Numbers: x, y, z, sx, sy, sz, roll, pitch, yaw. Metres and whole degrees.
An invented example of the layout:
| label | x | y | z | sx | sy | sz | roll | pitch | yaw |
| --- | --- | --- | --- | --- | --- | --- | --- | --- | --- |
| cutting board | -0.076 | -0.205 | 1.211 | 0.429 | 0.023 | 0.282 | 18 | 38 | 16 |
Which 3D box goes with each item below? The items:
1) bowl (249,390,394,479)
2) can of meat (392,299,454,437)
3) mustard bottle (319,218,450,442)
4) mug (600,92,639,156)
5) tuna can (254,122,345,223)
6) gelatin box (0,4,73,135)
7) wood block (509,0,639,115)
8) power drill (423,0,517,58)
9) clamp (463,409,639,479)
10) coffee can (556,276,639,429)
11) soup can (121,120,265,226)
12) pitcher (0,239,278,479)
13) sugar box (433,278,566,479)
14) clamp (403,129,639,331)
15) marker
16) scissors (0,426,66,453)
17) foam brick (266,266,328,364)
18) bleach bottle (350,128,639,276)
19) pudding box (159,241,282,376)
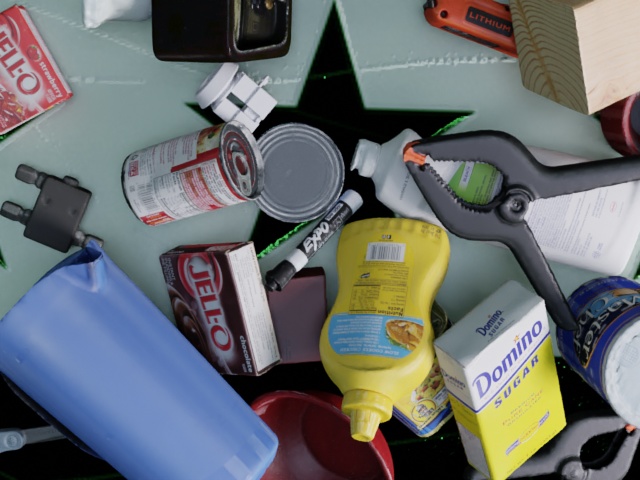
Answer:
| label | x | y | z | sx | sy | sz | roll | pitch | yaw |
| --- | --- | --- | --- | --- | --- | --- | --- | --- | --- |
| bowl | 0.006 | 0.191 | 0.943 | 0.162 | 0.055 | 0.162 | 16 | 121 | 27 |
| can of meat | 0.092 | 0.114 | 0.945 | 0.102 | 0.057 | 0.083 | -44 | 122 | 5 |
| mustard bottle | 0.050 | 0.075 | 0.892 | 0.096 | 0.058 | 0.191 | 3 | 60 | 16 |
| mug | 0.301 | -0.099 | 0.920 | 0.117 | 0.081 | 0.093 | 36 | 96 | -8 |
| tuna can | -0.022 | -0.060 | 0.932 | 0.086 | 0.034 | 0.086 | -1 | 100 | -3 |
| gelatin box | -0.264 | -0.144 | 0.906 | 0.073 | 0.030 | 0.089 | -28 | 100 | 1 |
| wood block | 0.267 | -0.190 | 0.863 | 0.206 | 0.090 | 0.091 | -25 | 121 | -15 |
| power drill | 0.179 | -0.252 | 0.901 | 0.184 | 0.057 | 0.188 | 19 | 95 | -3 |
| clamp | 0.220 | 0.208 | 0.990 | 0.120 | 0.039 | 0.171 | 43 | 91 | -14 |
| coffee can | 0.273 | 0.094 | 0.921 | 0.102 | 0.140 | 0.103 | -1 | 100 | -3 |
| soup can | -0.106 | -0.054 | 0.894 | 0.102 | 0.068 | 0.068 | -14 | 101 | 24 |
| pitcher | -0.160 | 0.131 | 0.900 | 0.243 | 0.149 | 0.145 | 45 | 81 | -2 |
| sugar box | 0.158 | 0.125 | 0.915 | 0.093 | 0.048 | 0.176 | -38 | 137 | -17 |
| clamp | 0.162 | -0.022 | 0.885 | 0.210 | 0.036 | 0.165 | 18 | 105 | -2 |
| marker | -0.006 | 0.001 | 0.922 | 0.020 | 0.020 | 0.121 | 48 | 64 | -9 |
| scissors | -0.287 | 0.198 | 0.970 | 0.201 | 0.016 | 0.096 | 7 | 101 | -5 |
| foam brick | -0.019 | 0.066 | 0.945 | 0.053 | 0.051 | 0.078 | -4 | 100 | -1 |
| bleach bottle | 0.153 | -0.048 | 0.931 | 0.250 | 0.068 | 0.102 | 16 | 100 | -4 |
| pudding box | -0.086 | 0.059 | 0.922 | 0.039 | 0.090 | 0.113 | -26 | 106 | -43 |
